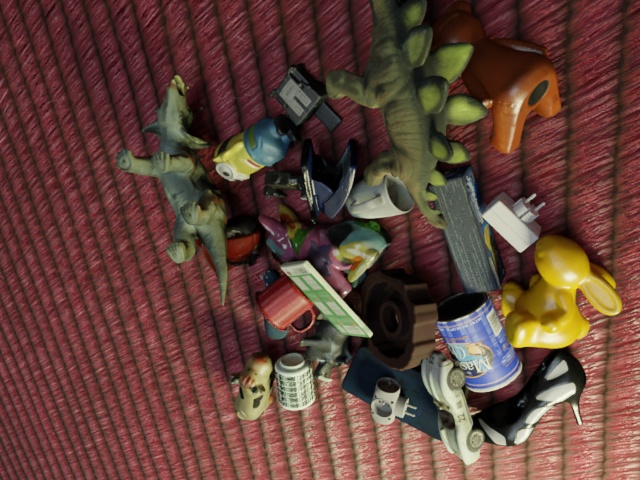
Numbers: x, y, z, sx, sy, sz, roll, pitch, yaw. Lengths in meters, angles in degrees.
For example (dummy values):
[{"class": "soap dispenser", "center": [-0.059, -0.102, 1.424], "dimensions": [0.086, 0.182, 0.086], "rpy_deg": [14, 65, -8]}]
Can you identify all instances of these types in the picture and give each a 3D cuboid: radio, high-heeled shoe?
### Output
[{"class": "radio", "center": [0.168, 0.277, 1.037], "dimensions": [0.230, 0.073, 0.131], "rpy_deg": [24, 121, 14]}, {"class": "high-heeled shoe", "center": [0.340, 0.272, 0.942], "dimensions": [0.249, 0.086, 0.145], "rpy_deg": [-19, 100, 29]}]

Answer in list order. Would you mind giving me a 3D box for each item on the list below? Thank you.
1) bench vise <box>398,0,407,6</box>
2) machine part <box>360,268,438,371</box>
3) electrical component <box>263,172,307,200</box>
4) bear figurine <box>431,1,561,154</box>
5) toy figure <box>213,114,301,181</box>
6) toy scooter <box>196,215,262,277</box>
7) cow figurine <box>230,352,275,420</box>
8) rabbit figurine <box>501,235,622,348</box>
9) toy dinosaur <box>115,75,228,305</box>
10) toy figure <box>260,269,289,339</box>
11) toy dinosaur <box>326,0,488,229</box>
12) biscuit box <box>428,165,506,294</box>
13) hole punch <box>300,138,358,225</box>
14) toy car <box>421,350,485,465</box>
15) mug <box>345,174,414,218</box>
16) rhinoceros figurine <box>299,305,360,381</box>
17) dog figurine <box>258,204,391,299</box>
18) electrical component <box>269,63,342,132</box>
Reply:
[{"class": "bench vise", "center": [0.132, -0.420, 0.685], "dimensions": [0.224, 0.129, 0.240], "rpy_deg": [2, 131, 19]}, {"class": "machine part", "center": [0.136, 0.136, 0.939], "dimensions": [0.179, 0.056, 0.179], "rpy_deg": [13, 104, 61]}, {"class": "electrical component", "center": [-0.059, -0.098, 0.985], "dimensions": [0.102, 0.078, 0.045], "rpy_deg": [6, 91, 20]}, {"class": "bear figurine", "center": [0.227, -0.234, 0.752], "dimensions": [0.196, 0.120, 0.131], "rpy_deg": [44, 174, 34]}, {"class": "toy figure", "center": [-0.115, -0.167, 0.969], "dimensions": [0.180, 0.089, 0.082], "rpy_deg": [-27, 119, 33]}, {"class": "toy scooter", "center": [-0.189, 0.019, 1.102], "dimensions": [0.184, 0.075, 0.135], "rpy_deg": [0, 113, 31]}, {"class": "cow figurine", "center": [-0.148, 0.324, 1.192], "dimensions": [0.086, 0.127, 0.194], "rpy_deg": [24, 124, 12]}, {"class": "rabbit figurine", "center": [0.362, 0.076, 0.810], "dimensions": [0.163, 0.122, 0.173], "rpy_deg": [8, 116, 19]}, {"class": "toy dinosaur", "center": [-0.236, -0.086, 0.997], "dimensions": [0.131, 0.192, 0.404], "rpy_deg": [-18, 97, 26]}, {"class": "toy figure", "center": [-0.092, 0.129, 1.114], "dimensions": [0.064, 0.058, 0.154], "rpy_deg": [8, 111, 18]}, {"class": "toy dinosaur", "center": [0.113, -0.212, 0.728], "dimensions": [0.199, 0.105, 0.470], "rpy_deg": [5, 127, 50]}, {"class": "biscuit box", "center": [0.239, -0.016, 0.867], "dimensions": [0.063, 0.059, 0.202], "rpy_deg": [-13, 107, 33]}, {"class": "hole punch", "center": [0.020, -0.104, 0.906], "dimensions": [0.092, 0.142, 0.115], "rpy_deg": [-4, 125, 3]}, {"class": "toy car", "center": [0.223, 0.283, 0.918], "dimensions": [0.073, 0.056, 0.201], "rpy_deg": [5, 116, 70]}, {"class": "mug", "center": [0.089, -0.068, 0.899], "dimensions": [0.107, 0.109, 0.080], "rpy_deg": [-15, 109, 46]}, {"class": "rhinoceros figurine", "center": [0.023, 0.202, 1.083], "dimensions": [0.112, 0.073, 0.190], "rpy_deg": [24, 120, 3]}, {"class": "dog figurine", "center": [-0.002, -0.003, 0.975], "dimensions": [0.219, 0.108, 0.191], "rpy_deg": [39, 127, 9]}, {"class": "electrical component", "center": [-0.020, -0.231, 0.911], "dimensions": [0.119, 0.048, 0.075], "rpy_deg": [50, 126, 0]}]
